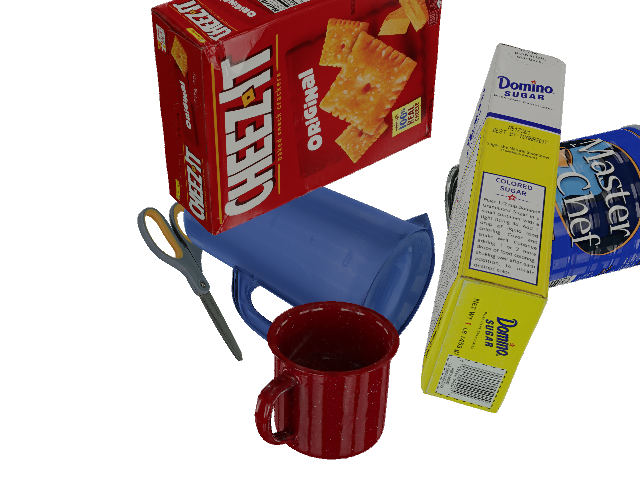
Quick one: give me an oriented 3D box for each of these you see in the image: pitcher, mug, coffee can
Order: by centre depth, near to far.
[{"bbox_3d":[0.000,0.106,0.759,0.093,0.081,0.117,25,36,35],"label":"mug"},{"bbox_3d":[0.174,-0.020,0.770,0.140,0.103,0.103,-13,3,-12],"label":"coffee can"},{"bbox_3d":[-0.022,0.012,1.061,0.243,0.145,0.149,27,28,27],"label":"pitcher"}]

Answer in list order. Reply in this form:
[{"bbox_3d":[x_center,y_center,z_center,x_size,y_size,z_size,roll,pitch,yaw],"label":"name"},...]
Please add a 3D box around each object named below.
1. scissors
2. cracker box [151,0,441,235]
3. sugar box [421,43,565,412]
[{"bbox_3d":[-0.134,0.036,1.232,0.016,0.201,0.096,-28,16,39],"label":"scissors"},{"bbox_3d":[-0.010,-0.118,0.788,0.213,0.164,0.072,-27,48,-27],"label":"cracker box"},{"bbox_3d":[0.091,-0.011,0.546,0.048,0.176,0.093,16,-42,4],"label":"sugar box"}]
